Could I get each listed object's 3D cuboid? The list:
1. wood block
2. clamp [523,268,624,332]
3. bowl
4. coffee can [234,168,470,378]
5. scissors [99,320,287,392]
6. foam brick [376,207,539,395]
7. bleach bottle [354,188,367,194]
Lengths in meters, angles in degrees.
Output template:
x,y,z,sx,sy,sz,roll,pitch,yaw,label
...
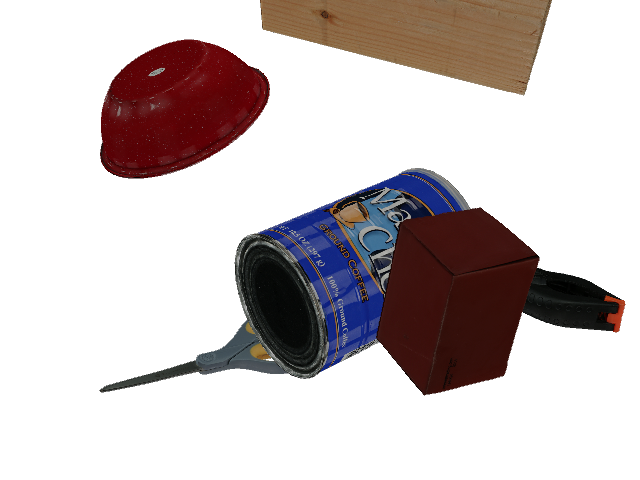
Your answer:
x,y,z,sx,sy,sz,roll,pitch,yaw,label
0.066,-0.190,0.787,0.206,0.090,0.091,16,-27,9,wood block
0.187,0.040,0.959,0.171,0.039,0.120,16,28,16,clamp
-0.127,-0.123,0.911,0.162,0.055,0.162,-17,36,13,bowl
0.027,0.020,0.731,0.140,0.103,0.103,-23,12,-30,coffee can
-0.094,0.098,0.958,0.201,0.016,0.096,-5,29,-5,scissors
0.067,0.030,0.542,0.052,0.078,0.051,-9,38,-27,foam brick
0.018,-0.004,1.329,0.103,0.068,0.250,16,36,27,bleach bottle
